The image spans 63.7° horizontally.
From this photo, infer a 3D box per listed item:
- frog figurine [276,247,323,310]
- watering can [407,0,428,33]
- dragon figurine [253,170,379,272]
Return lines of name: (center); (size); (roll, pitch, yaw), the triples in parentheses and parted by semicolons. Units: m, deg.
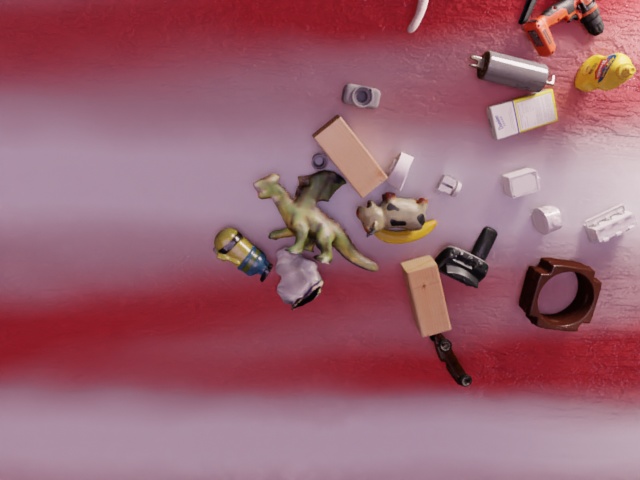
frog figurine: (-0.072, 0.103, 1.457); (0.136, 0.122, 0.161); (-47, 67, 16)
watering can: (0.299, -0.702, 1.274); (0.347, 0.105, 0.223); (-42, 103, 5)
dragon figurine: (0.004, -0.071, 1.413); (0.409, 0.123, 0.242); (16, 94, -15)
